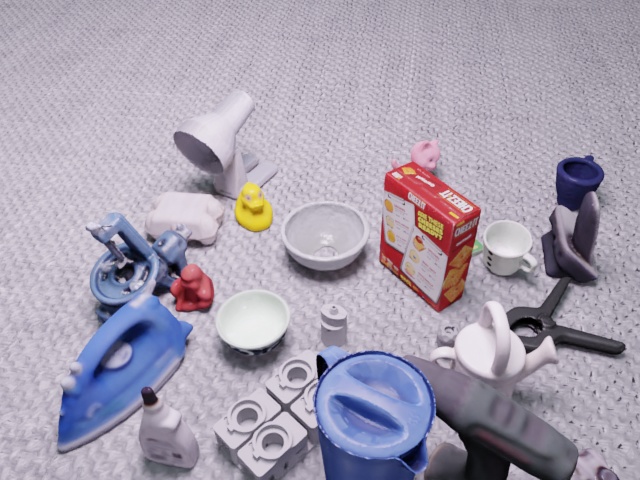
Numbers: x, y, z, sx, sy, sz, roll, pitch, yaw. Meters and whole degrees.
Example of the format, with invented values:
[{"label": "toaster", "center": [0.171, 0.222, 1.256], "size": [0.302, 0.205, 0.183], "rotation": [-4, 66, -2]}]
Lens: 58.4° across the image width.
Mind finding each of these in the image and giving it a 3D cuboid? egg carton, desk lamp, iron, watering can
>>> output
[{"label": "egg carton", "center": [-0.269, -0.042, 1.142], "size": [0.150, 0.069, 0.107], "rotation": [4, 44, 5]}, {"label": "desk lamp", "center": [-0.192, -0.191, 1.192], "size": [0.117, 0.214, 0.203], "rotation": [23, 49, 23]}, {"label": "iron", "center": [-0.311, 0.179, 0.859], "size": [0.118, 0.141, 0.259], "rotation": [20, 48, 21]}, {"label": "watering can", "center": [0.250, 0.165, 0.827], "size": [0.173, 0.194, 0.100], "rotation": [-15, 45, -14]}]

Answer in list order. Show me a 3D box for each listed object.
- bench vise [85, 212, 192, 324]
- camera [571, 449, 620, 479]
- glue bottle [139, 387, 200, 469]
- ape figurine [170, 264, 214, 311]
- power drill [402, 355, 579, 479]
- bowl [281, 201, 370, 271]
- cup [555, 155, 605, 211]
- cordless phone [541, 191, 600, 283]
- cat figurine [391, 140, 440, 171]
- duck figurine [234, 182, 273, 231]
[{"label": "bench vise", "center": [-0.315, 0.018, 0.971], "size": [0.121, 0.220, 0.207], "rotation": [13, 45, 14]}, {"label": "camera", "center": [0.329, 0.347, 0.703], "size": [0.137, 0.101, 0.142], "rotation": [-19, 47, -18]}, {"label": "glue bottle", "center": [-0.211, 0.247, 0.764], "size": [0.078, 0.173, 0.037], "rotation": [9, 45, 10]}, {"label": "ape figurine", "center": [-0.221, 0.078, 0.999], "size": [0.077, 0.092, 0.076], "rotation": [29, 51, 28]}, {"label": "power drill", "center": [0.192, 0.254, 0.724], "size": [0.229, 0.209, 0.076], "rotation": [20, 48, 21]}, {"label": "bowl", "center": [0.010, 0.004, 1.086], "size": [0.167, 0.075, 0.167], "rotation": [0, 44, 1]}, {"label": "cup", "center": [0.533, -0.117, 1.190], "size": [0.091, 0.095, 0.118], "rotation": [25, 50, 25]}, {"label": "cordless phone", "center": [0.469, -0.029, 1.033], "size": [0.094, 0.185, 0.147], "rotation": [3, 44, 5]}, {"label": "cat figurine", "center": [0.205, -0.167, 1.230], "size": [0.128, 0.118, 0.067], "rotation": [-16, 46, -15]}, {"label": "duck figurine", "center": [-0.138, -0.080, 1.167], "size": [0.078, 0.086, 0.104], "rotation": [-18, 46, -17]}]
